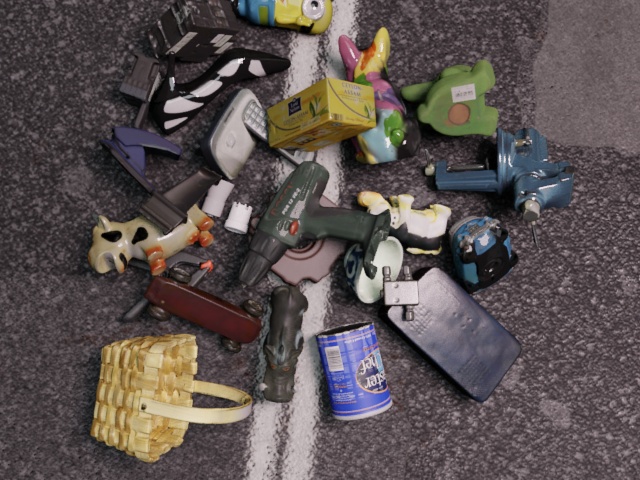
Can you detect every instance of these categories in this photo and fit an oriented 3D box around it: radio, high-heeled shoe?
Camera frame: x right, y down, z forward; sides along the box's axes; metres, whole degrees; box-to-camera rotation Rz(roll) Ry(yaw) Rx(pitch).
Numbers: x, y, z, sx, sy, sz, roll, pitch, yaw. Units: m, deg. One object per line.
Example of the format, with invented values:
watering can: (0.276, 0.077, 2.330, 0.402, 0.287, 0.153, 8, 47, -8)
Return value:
radio: (0.228, 0.159, 0.941, 0.229, 0.073, 0.131, 43, 83, -3)
high-heeled shoe: (-0.169, -0.256, 0.944, 0.249, 0.086, 0.145, -6, 123, -24)

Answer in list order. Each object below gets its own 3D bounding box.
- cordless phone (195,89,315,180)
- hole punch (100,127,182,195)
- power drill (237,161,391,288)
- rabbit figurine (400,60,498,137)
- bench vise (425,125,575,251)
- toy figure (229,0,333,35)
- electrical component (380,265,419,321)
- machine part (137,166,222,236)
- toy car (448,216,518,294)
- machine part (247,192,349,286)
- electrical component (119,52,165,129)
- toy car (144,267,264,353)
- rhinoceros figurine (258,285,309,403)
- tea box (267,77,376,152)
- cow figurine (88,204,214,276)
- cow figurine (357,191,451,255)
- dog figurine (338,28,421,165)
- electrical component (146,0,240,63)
cordless phone: (-0.106, -0.153, 0.924, 0.184, 0.089, 0.146, 33, 64, -18)
hole punch: (-0.292, -0.144, 0.886, 0.115, 0.142, 0.092, 44, 84, -14)
power drill: (-0.002, -0.003, 0.853, 0.208, 0.086, 0.232, 16, 75, 23)
rabbit figurine: (0.231, -0.246, 0.945, 0.159, 0.170, 0.121, -15, 118, 22)
bench vise: (0.302, -0.109, 0.929, 0.241, 0.128, 0.224, 0, 56, 18)
toy figure: (-0.067, -0.414, 0.951, 0.180, 0.089, 0.082, 7, 100, 4)
electrical component: (0.131, 0.089, 0.892, 0.063, 0.021, 0.094, -3, 79, 1)
machine part: (-0.221, -0.069, 0.865, 0.084, 0.039, 0.139, 34, 58, 21)
toy car: (0.269, 0.013, 0.935, 0.109, 0.161, 0.103, -36, 46, 0)
machine part: (-0.036, -0.007, 0.935, 0.179, 0.056, 0.179, 0, 86, -6)
electrical component: (-0.308, -0.248, 0.918, 0.048, 0.075, 0.119, 20, 87, -4)
toy car: (-0.190, 0.115, 0.894, 0.202, 0.053, 0.089, 28, 99, -20)
rhinoceros figurine: (-0.057, 0.171, 0.893, 0.073, 0.112, 0.190, 9, 77, -7)
tea box: (-0.002, -0.196, 0.865, 0.098, 0.170, 0.068, -1, 84, -39)
cow figurine: (-0.287, -0.009, 0.883, 0.195, 0.085, 0.127, -32, 63, -23)
cow figurine: (0.141, -0.031, 0.951, 0.167, 0.068, 0.098, 13, 91, -4)
dog figurine: (0.094, -0.244, 0.910, 0.108, 0.191, 0.219, -12, 103, 0)
electrical component: (-0.204, -0.351, 0.905, 0.115, 0.134, 0.058, -19, 91, 37)
